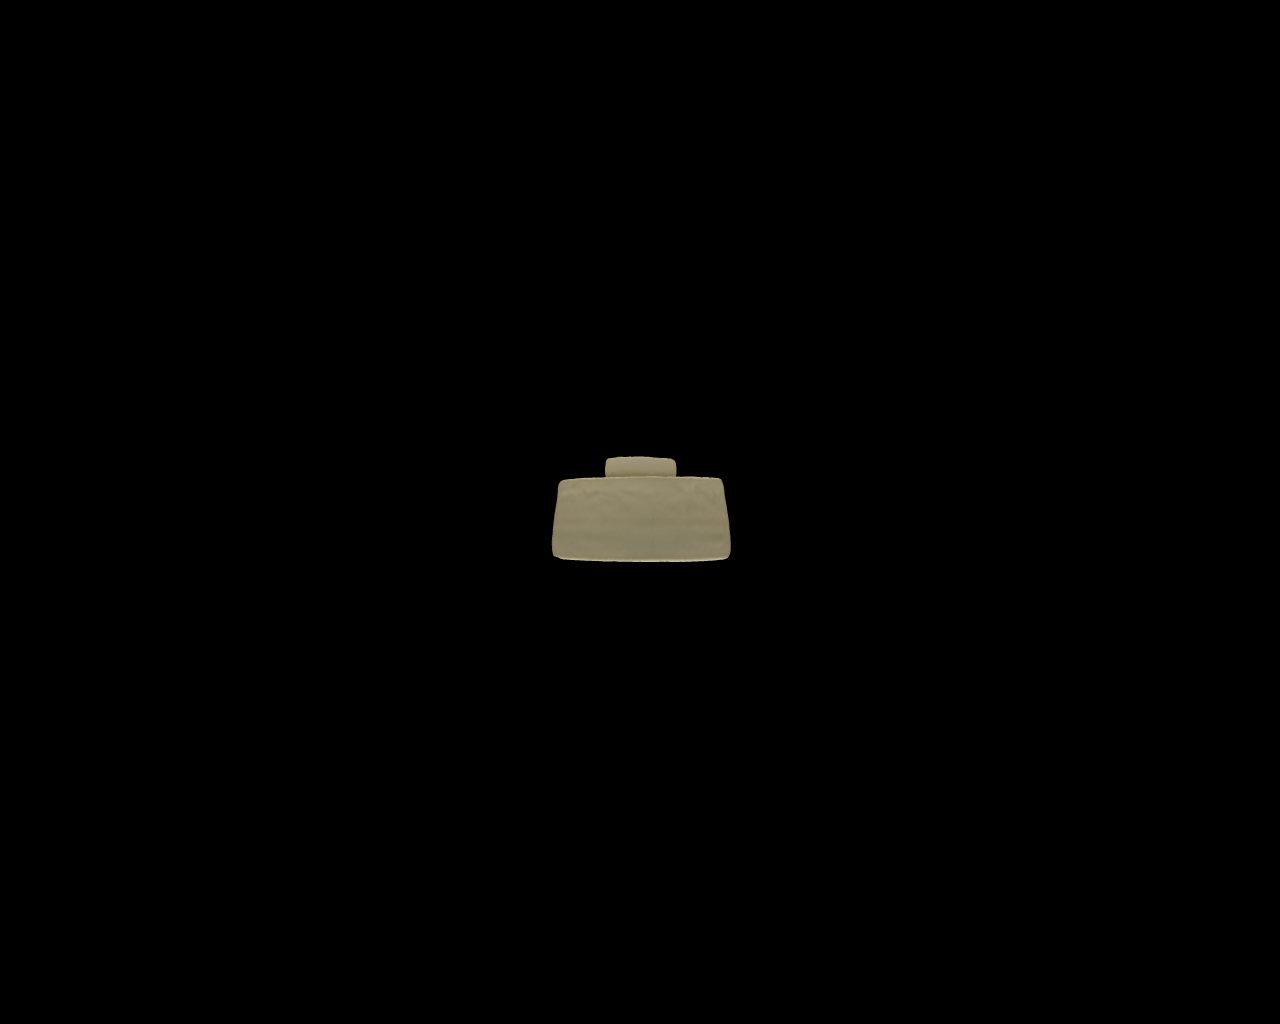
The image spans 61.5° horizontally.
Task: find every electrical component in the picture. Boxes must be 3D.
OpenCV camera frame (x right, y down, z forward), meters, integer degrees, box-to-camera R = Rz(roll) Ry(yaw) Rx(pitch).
[{"bbox_3d":[0.001,-0.003,0.650,0.108,0.060,0.108,0,0,0],"label":"electrical component"}]
